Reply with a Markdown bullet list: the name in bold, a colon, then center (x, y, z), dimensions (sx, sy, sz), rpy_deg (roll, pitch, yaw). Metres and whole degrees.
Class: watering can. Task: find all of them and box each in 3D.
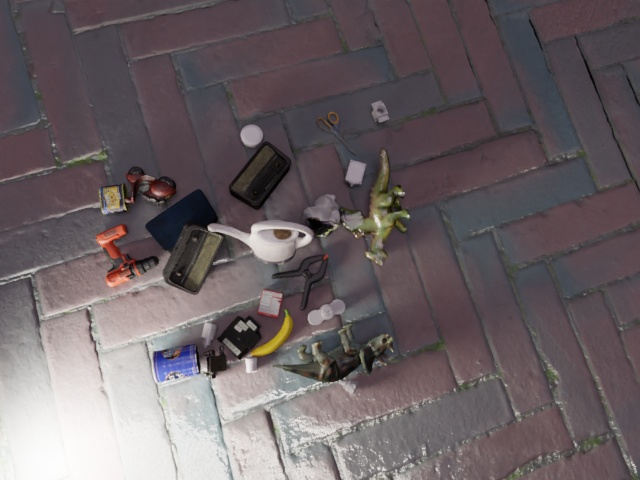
- **watering can**: center (-0.197, -0.004, 1.759), dimensions (0.348, 0.219, 0.106), rpy_deg (1, 60, -5)

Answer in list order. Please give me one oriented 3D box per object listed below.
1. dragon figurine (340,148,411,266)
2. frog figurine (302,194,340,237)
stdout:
- **dragon figurine**: center (0.189, -0.110, 1.880), dimensions (0.243, 0.122, 0.411), rpy_deg (-17, 87, -2)
- **frog figurine**: center (0.006, -0.094, 1.875), dimensions (0.137, 0.119, 0.163), rpy_deg (2, 43, 1)
